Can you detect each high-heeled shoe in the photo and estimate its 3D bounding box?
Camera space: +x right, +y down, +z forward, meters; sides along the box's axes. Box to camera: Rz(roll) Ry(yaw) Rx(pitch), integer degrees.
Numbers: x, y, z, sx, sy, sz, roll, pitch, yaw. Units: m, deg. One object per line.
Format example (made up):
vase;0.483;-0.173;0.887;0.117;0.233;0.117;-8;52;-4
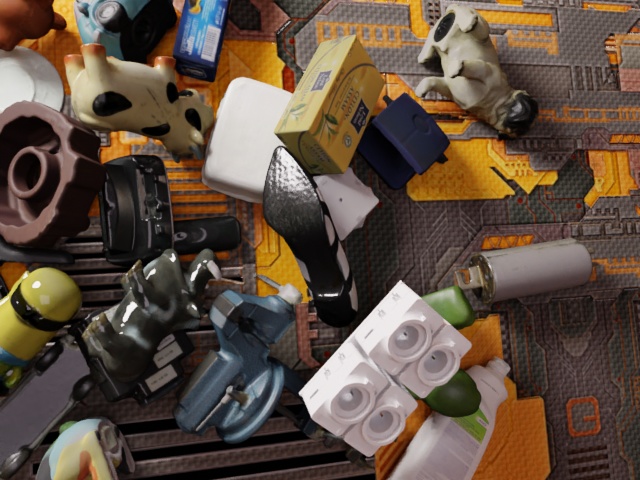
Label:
high-heeled shoe;-0.002;-0.002;0.737;0.086;0.145;0.248;-14;80;22

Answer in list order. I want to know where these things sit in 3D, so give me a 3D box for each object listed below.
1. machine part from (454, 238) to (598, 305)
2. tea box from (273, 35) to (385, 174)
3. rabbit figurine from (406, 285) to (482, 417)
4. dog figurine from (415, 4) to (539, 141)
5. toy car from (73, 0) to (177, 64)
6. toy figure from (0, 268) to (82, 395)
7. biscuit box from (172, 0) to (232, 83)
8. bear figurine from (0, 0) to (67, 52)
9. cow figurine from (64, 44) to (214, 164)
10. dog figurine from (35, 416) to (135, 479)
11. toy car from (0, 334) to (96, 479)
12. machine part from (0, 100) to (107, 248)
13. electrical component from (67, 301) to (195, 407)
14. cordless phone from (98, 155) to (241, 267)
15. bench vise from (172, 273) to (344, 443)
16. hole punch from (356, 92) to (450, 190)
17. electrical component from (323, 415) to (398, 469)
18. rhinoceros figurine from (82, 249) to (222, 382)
machine part;0.320;0.046;0.819;0.243;0.079;0.079;-9;86;-14
tea box;0.017;-0.185;0.746;0.098;0.068;0.169;42;62;-43
rabbit figurine;0.155;0.164;0.739;0.159;0.121;0.170;-18;77;-5
dog figurine;0.261;-0.261;0.839;0.190;0.121;0.172;18;84;-25
toy car;-0.268;-0.299;0.712;0.103;0.109;0.161;23;70;8
toy figure;-0.356;0.112;0.627;0.180;0.089;0.082;-46;117;-13
biscuit box;-0.157;-0.330;0.758;0.059;0.063;0.202;12;82;-12
bear figurine;-0.433;-0.274;0.665;0.196;0.120;0.132;14;85;-16
cow figurine;-0.215;-0.165;0.684;0.195;0.086;0.127;-7;97;-52
dog figurine;-0.322;0.336;0.631;0.219;0.108;0.191;-27;92;-11
toy car;-0.352;0.206;0.661;0.073;0.056;0.202;43;74;-11
machine part;-0.342;-0.078;0.653;0.180;0.056;0.179;-3;83;22
electrical component;-0.230;0.137;0.675;0.115;0.058;0.134;-29;87;-37
cordless phone;-0.198;-0.043;0.721;0.184;0.089;0.146;-5;84;-24
bench vise;-0.065;0.178;0.703;0.240;0.129;0.223;45;66;-26
hole punch;0.129;-0.152;0.793;0.142;0.092;0.116;46;73;-1
electrical component;0.065;0.271;0.758;0.078;0.045;0.102;35;73;22
rhinoceros figurine;-0.192;0.077;0.644;0.112;0.073;0.190;42;52;-10
